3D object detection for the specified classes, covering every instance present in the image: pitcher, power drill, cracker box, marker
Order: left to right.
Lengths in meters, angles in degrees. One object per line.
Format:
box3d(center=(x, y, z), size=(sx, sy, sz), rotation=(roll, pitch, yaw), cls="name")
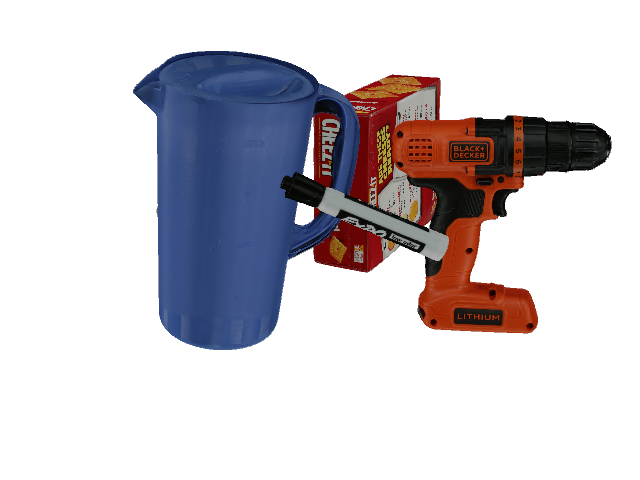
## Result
box3d(center=(-0.069, -0.032, 0.917), size=(0.149, 0.243, 0.144), rotation=(24, 31, 31), cls="pitcher")
box3d(center=(0.029, -0.017, 0.720), size=(0.121, 0.020, 0.020), rotation=(23, -5, -11), cls="marker")
box3d(center=(0.063, -0.079, 1.143), size=(0.072, 0.164, 0.213), rotation=(8, 21, 24), cls="cracker box")
box3d(center=(0.155, -0.016, 0.928), size=(0.184, 0.188, 0.057), rotation=(2, 14, 9), cls="power drill")

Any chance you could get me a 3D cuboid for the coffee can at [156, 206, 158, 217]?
box3d(center=(-0.130, 0.021, 1.241), size=(0.103, 0.140, 0.103), rotation=(-4, 25, 2), cls="coffee can")
